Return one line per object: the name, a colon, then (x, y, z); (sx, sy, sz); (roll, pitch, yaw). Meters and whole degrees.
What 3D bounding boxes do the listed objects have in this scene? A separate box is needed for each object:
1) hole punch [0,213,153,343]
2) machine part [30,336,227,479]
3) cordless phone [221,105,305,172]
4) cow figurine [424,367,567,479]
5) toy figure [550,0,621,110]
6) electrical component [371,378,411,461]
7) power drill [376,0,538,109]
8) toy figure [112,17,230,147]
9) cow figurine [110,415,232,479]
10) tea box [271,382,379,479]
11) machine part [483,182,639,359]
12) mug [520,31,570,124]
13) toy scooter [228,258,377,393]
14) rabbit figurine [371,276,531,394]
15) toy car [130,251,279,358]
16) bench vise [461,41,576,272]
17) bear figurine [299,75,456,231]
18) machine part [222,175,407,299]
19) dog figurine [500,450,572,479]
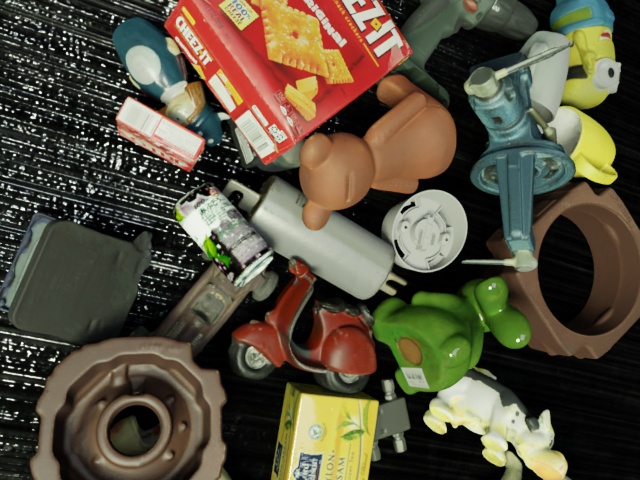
hole punch: (-0.251, 0.039, 0.545); (0.115, 0.092, 0.142); (30, 74, -45)
machine part: (-0.172, 0.175, 0.500); (0.179, 0.056, 0.179); (7, 67, -16)
cordless phone: (-0.017, -0.164, 0.626); (0.184, 0.089, 0.146); (-21, 93, -23)
cow figurine: (0.221, 0.216, 0.654); (0.168, 0.068, 0.098); (23, 55, 23)
toy figure: (0.368, -0.273, 0.756); (0.082, 0.089, 0.180); (-5, 80, -17)
electrical component: (0.077, 0.221, 0.665); (0.063, 0.021, 0.094); (-10, 91, -18)
power drill: (0.167, -0.265, 0.690); (0.232, 0.086, 0.207); (30, 83, -18)
toy figure: (-0.164, -0.166, 0.589); (0.154, 0.064, 0.058); (53, 50, -5)
cow figurine: (-0.152, 0.265, 0.560); (0.127, 0.085, 0.194); (-37, 100, -22)
tea box: (0.001, 0.256, 0.615); (0.098, 0.068, 0.169); (9, 85, -18)
machine part: (0.336, 0.040, 0.727); (0.201, 0.087, 0.201); (-38, 97, -16)
mug: (0.286, -0.224, 0.711); (0.109, 0.081, 0.107); (30, 81, -57)
toy scooter: (-0.006, 0.096, 0.607); (0.184, 0.075, 0.135); (16, 89, -26)
rabbit figurine: (0.170, 0.091, 0.649); (0.170, 0.159, 0.121); (-29, 87, -32)
toy car: (-0.131, 0.081, 0.590); (0.089, 0.053, 0.202); (43, 74, -15)
bench vise: (0.229, -0.087, 0.626); (0.129, 0.223, 0.240); (-3, 69, 23)
bear figurine: (0.048, -0.097, 0.596); (0.196, 0.132, 0.120); (-20, 127, -19)
machine part: (-0.001, -0.002, 0.622); (0.243, 0.079, 0.079); (31, 78, -14)
dog figurine: (0.223, 0.361, 0.633); (0.190, 0.172, 0.121); (-33, 87, -24)
